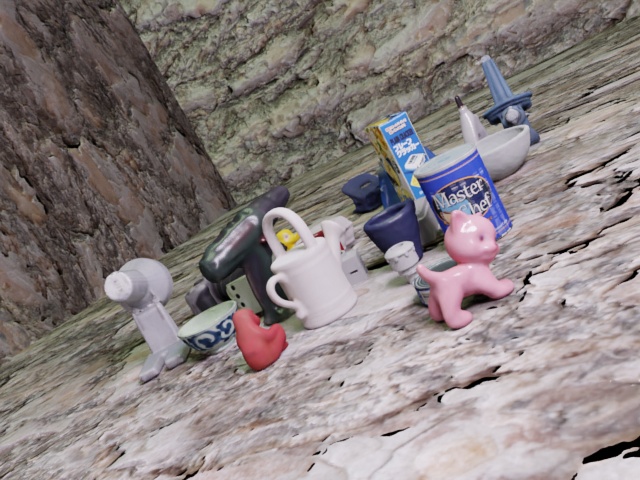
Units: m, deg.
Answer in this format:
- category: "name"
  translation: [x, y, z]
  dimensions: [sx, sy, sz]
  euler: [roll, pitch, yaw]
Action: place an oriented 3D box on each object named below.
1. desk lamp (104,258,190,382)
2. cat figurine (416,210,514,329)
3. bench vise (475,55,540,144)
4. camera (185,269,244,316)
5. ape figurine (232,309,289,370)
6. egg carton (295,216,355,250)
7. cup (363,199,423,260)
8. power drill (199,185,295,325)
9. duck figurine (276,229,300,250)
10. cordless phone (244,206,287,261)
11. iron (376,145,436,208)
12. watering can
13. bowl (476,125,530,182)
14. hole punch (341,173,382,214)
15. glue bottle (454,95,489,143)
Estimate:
- category: "desk lamp"
  translation: [-0.350, 0.145, 1.166]
  dimensions: [0.118, 0.214, 0.203]
  euler: [-29, 11, -1]
- category: "cat figurine"
  translation: [0.169, 0.023, 0.684]
  dimensions: [0.128, 0.118, 0.067]
  euler: [-33, 12, -17]
- category: "bench vise"
  translation: [0.433, -0.324, 1.308]
  dimensions: [0.121, 0.220, 0.207]
  euler: [-28, 11, 3]
- category: "camera"
  translation: [-0.223, 0.106, 1.320]
  dimensions: [0.136, 0.101, 0.143]
  euler: [-17, 16, 46]
- category: "ape figurine"
  translation: [-0.099, 0.144, 0.868]
  dimensions: [0.077, 0.092, 0.076]
  euler: [-21, 14, 35]
- category: "egg carton"
  translation: [0.012, 0.005, 1.274]
  dimensions: [0.107, 0.069, 0.150]
  euler: [-22, 13, 33]
- category: "cup"
  translation: [0.138, -0.009, 0.960]
  dimensions: [0.091, 0.095, 0.118]
  euler: [-16, 17, 48]
- category: "power drill"
  translation: [-0.100, 0.036, 1.049]
  dimensions: [0.230, 0.208, 0.075]
  euler: [-37, 14, -35]
- category: "duck figurine"
  translation: [-0.078, 0.016, 1.399]
  dimensions: [0.104, 0.086, 0.078]
  euler: [-21, 14, 35]
- category: "cordless phone"
  translation: [-0.127, 0.014, 1.273]
  dimensions: [0.094, 0.185, 0.147]
  euler: [-31, 12, -11]
- category: "iron"
  translation: [0.196, -0.164, 1.384]
  dimensions: [0.118, 0.141, 0.259]
  euler: [-18, 16, 43]
- category: "watering can"
  translation: [-0.024, 0.032, 0.920]
  dimensions: [0.100, 0.194, 0.173]
  euler: [-22, 13, 29]
- category: "bowl"
  translation: [0.356, -0.164, 1.164]
  dimensions: [0.167, 0.075, 0.167]
  euler: [-28, 11, 6]
- category: "hole punch"
  translation: [0.129, -0.133, 1.538]
  dimensions: [0.109, 0.091, 0.100]
  euler: [-35, 13, -27]
- category: "glue bottle"
  translation: [0.353, -0.256, 1.326]
  dimensions: [0.037, 0.173, 0.078]
  euler: [-17, 17, 46]
